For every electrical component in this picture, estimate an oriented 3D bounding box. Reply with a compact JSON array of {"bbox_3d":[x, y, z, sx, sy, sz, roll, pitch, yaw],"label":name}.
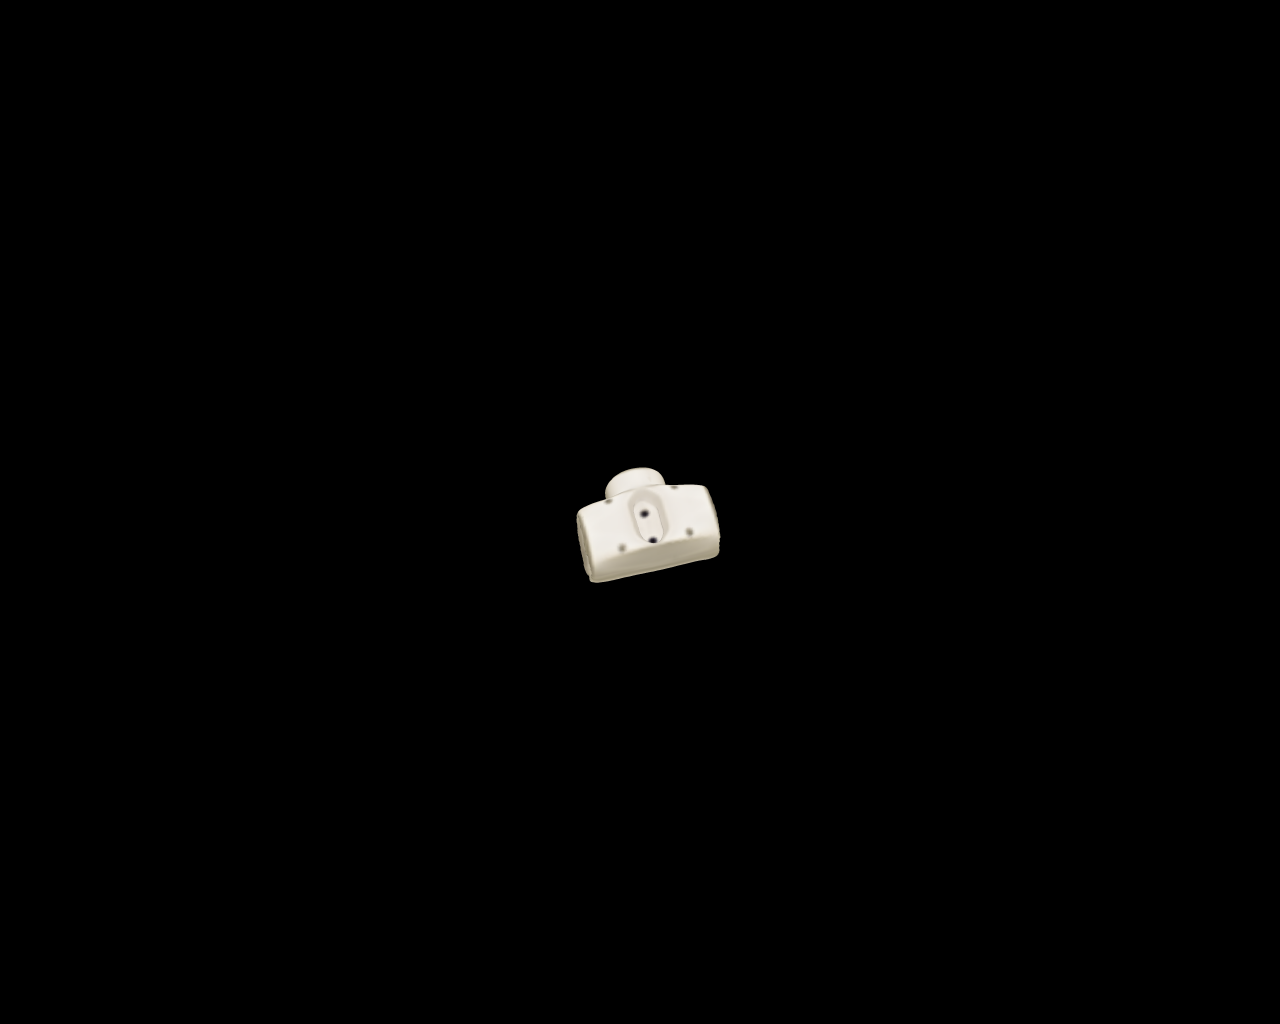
[{"bbox_3d":[0.001,-0.003,0.650,0.077,0.079,0.043,-11,-30,-6],"label":"electrical component"}]
